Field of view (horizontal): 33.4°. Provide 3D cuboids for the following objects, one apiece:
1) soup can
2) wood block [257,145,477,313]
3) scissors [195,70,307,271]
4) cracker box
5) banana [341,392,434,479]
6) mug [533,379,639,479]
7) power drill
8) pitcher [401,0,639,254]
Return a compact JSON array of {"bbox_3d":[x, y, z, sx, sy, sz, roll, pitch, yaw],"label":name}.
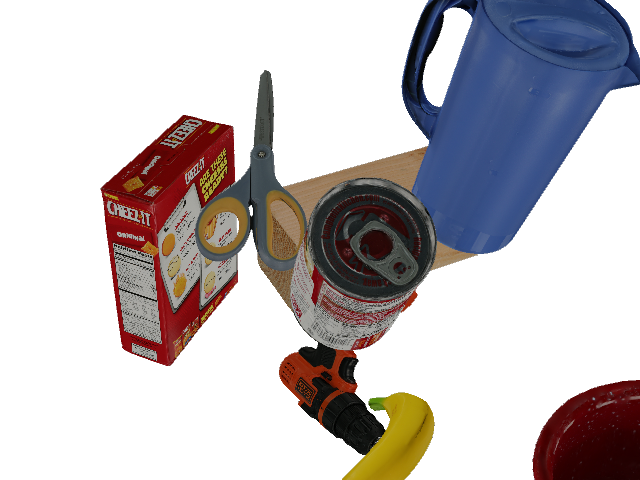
[{"bbox_3d":[0.021,0.017,0.593,0.068,0.068,0.102,0,-21,-8],"label":"soup can"},{"bbox_3d":[0.048,-0.014,1.047,0.205,0.090,0.091,-17,41,-22],"label":"wood block"},{"bbox_3d":[-0.064,-0.057,0.860,0.096,0.202,0.016,-13,-34,-8],"label":"scissors"},{"bbox_3d":[-0.155,-0.001,1.139,0.072,0.214,0.164,15,39,19],"label":"cracker box"},{"bbox_3d":[0.057,0.169,0.874,0.070,0.037,0.197,-31,6,20],"label":"banana"},{"bbox_3d":[0.129,0.111,0.370,0.117,0.081,0.093,5,37,8],"label":"mug"},{"bbox_3d":[0.038,0.126,1.203,0.057,0.188,0.185,13,15,-42],"label":"power drill"},{"bbox_3d":[0.155,-0.108,0.943,0.144,0.149,0.243,-9,-38,-26],"label":"pitcher"}]
